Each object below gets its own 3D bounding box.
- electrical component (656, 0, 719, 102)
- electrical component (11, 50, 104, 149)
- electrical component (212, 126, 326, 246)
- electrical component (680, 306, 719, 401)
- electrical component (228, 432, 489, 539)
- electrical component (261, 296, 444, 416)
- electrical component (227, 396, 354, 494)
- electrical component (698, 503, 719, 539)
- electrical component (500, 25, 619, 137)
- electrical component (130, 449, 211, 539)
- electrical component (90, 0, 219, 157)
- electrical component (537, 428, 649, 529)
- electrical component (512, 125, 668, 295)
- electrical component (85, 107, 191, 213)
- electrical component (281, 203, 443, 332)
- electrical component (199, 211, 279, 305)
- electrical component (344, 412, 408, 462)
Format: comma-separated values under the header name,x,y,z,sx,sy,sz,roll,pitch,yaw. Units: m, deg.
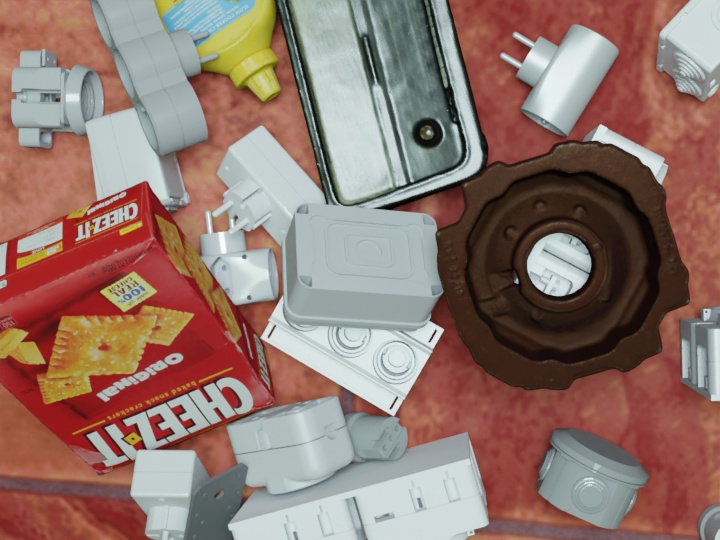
name,x,y,z,sx,sy,sz,roll,pitch,yaw
electrical component,0.273,-0.181,0.810,0.048,0.100,0.099,45,95,15
electrical component,-0.245,-0.139,0.878,0.057,0.058,0.078,2,92,8
electrical component,-0.083,-0.056,0.853,0.076,0.047,0.083,-40,86,-29
electrical component,0.346,0.059,0.807,0.186,0.105,0.060,-2,91,5
electrical component,0.004,0.190,0.842,0.186,0.105,0.060,-16,90,5
electrical component,-0.005,0.050,0.859,0.121,0.063,0.078,30,94,3
electrical component,-0.054,0.140,0.854,0.095,0.054,0.059,-17,90,41
electrical component,0.291,0.208,0.847,0.040,0.046,0.040,0,92,5
electrical component,0.150,-0.158,0.848,0.079,0.044,0.077,32,94,3
electrical component,-0.150,0.193,0.854,0.047,0.083,0.075,0,60,5
electrical component,-0.146,-0.161,0.821,0.074,0.052,0.138,-23,86,-17
electrical component,0.180,0.161,0.839,0.080,0.080,0.051,23,99,4
electrical component,0.171,-0.027,0.828,0.062,0.089,0.150,28,94,4
electrical component,-0.181,-0.078,0.871,0.061,0.062,0.096,-14,91,5
electrical component,0.000,0.000,0.810,0.113,0.057,0.078,4,57,-14
electrical component,-0.110,-0.010,0.876,0.077,0.043,0.079,-7,92,5
electrical component,0.010,0.134,0.863,0.046,0.040,0.040,-7,92,45
